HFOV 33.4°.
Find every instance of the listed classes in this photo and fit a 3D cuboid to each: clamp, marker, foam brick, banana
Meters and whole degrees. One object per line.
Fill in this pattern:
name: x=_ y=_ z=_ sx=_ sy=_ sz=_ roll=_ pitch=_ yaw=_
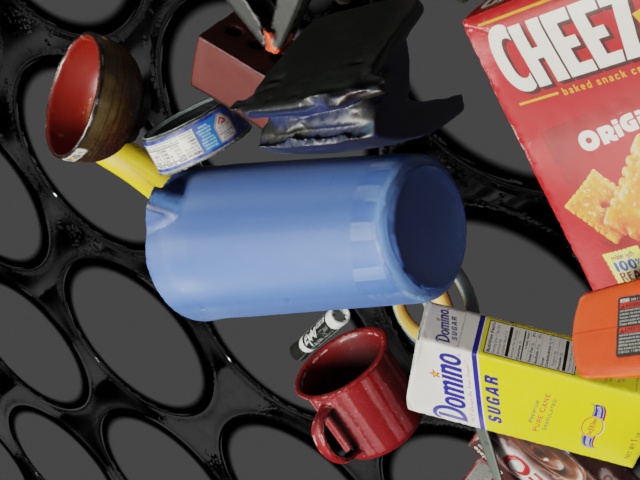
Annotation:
clamp: x=-0.053 y=-0.217 z=0.749 sx=0.120 sy=0.039 sz=0.171 roll=22 pitch=133 yaw=29
marker: x=-0.002 y=0.086 z=0.969 sx=0.020 sy=0.020 sz=0.121 roll=45 pitch=151 yaw=2
foam brick: x=-0.051 y=-0.130 z=0.813 sx=0.078 sy=0.052 sz=0.051 roll=32 pitch=140 yaw=16
banana: x=-0.165 y=-0.061 z=0.972 sx=0.198 sy=0.069 sz=0.037 roll=37 pitch=102 yaw=24

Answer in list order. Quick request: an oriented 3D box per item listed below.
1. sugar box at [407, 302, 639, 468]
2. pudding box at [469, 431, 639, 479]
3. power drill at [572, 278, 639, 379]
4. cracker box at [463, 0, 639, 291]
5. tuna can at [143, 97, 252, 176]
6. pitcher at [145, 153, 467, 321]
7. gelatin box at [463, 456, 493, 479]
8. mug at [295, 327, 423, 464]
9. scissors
sugar box: x=0.155 y=0.107 z=0.785 sx=0.176 sy=0.048 sz=0.093 roll=11 pitch=138 yaw=8
pudding box: x=0.190 y=0.182 z=0.869 sx=0.113 sy=0.039 sz=0.090 roll=46 pitch=143 yaw=3
power drill: x=0.243 y=0.071 z=0.636 sx=0.187 sy=0.057 sz=0.185 roll=15 pitch=159 yaw=-29
cracker box: x=0.201 y=-0.067 z=0.614 sx=0.165 sy=0.072 sz=0.213 roll=-13 pitch=113 yaw=47
tuna can: x=-0.101 y=-0.088 z=0.869 sx=0.086 sy=0.086 sz=0.033 roll=-9 pitch=114 yaw=47
pitcher: x=-0.006 y=0.001 z=0.838 sx=0.243 sy=0.149 sz=0.145 roll=-3 pitch=105 yaw=41
gelatin box: x=0.134 y=0.231 z=0.936 sx=0.030 sy=0.073 sz=0.089 roll=31 pitch=140 yaw=21
mug: x=0.032 y=0.143 z=0.925 sx=0.093 sy=0.117 sz=0.081 roll=-14 pitch=117 yaw=40
scissors: x=0.105 y=0.111 z=0.872 sx=0.096 sy=0.016 sz=0.202 roll=10 pitch=116 yaw=48
